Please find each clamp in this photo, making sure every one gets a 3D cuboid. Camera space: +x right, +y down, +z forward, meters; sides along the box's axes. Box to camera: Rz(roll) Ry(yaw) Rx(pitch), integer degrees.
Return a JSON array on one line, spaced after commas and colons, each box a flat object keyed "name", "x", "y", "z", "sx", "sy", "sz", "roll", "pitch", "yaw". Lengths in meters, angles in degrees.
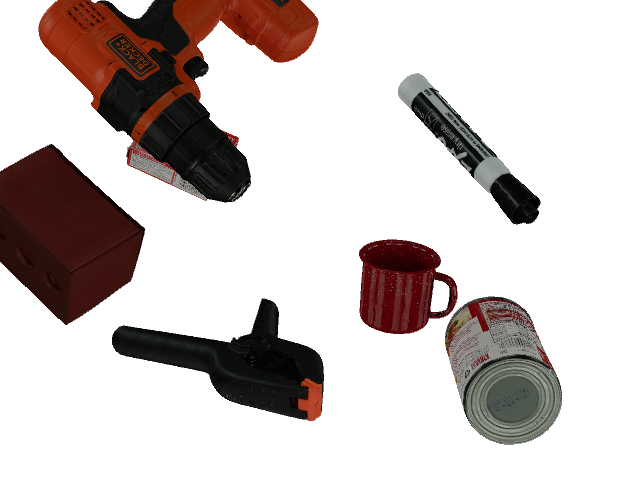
[{"name": "clamp", "x": -0.055, "y": 0.097, "z": 0.905, "sx": 0.164, "sy": 0.036, "sz": 0.210, "roll": -14, "pitch": 22, "yaw": -39}]

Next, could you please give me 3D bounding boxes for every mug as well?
[{"name": "mug", "x": 0.099, "y": 0.056, "z": 1.218, "sx": 0.117, "sy": 0.081, "sz": 0.093, "roll": 10, "pitch": 24, "yaw": 16}]

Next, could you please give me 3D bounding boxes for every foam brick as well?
[{"name": "foam brick", "x": -0.145, "y": -0.003, "z": 0.590, "sx": 0.051, "sy": 0.078, "sz": 0.053, "roll": -38, "pitch": -19, "yaw": -37}]

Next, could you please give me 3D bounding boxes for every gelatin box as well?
[{"name": "gelatin box", "x": -0.135, "y": -0.089, "z": 1.049, "sx": 0.089, "sy": 0.073, "sz": 0.030, "roll": 25, "pitch": -42, "yaw": 1}]

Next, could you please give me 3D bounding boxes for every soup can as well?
[{"name": "soup can", "x": 0.128, "y": 0.090, "z": 0.754, "sx": 0.068, "sy": 0.068, "sz": 0.102, "roll": 0, "pitch": 20, "yaw": 0}]

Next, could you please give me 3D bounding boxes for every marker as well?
[{"name": "marker", "x": 0.082, "y": -0.052, "z": 0.596, "sx": 0.020, "sy": 0.020, "sz": 0.121, "roll": 0, "pitch": 41, "yaw": -40}]

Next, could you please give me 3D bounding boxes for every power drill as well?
[{"name": "power drill", "x": -0.082, "y": -0.132, "z": 0.779, "sx": 0.187, "sy": 0.184, "sz": 0.057, "roll": -44, "pitch": -1, "yaw": -42}]
